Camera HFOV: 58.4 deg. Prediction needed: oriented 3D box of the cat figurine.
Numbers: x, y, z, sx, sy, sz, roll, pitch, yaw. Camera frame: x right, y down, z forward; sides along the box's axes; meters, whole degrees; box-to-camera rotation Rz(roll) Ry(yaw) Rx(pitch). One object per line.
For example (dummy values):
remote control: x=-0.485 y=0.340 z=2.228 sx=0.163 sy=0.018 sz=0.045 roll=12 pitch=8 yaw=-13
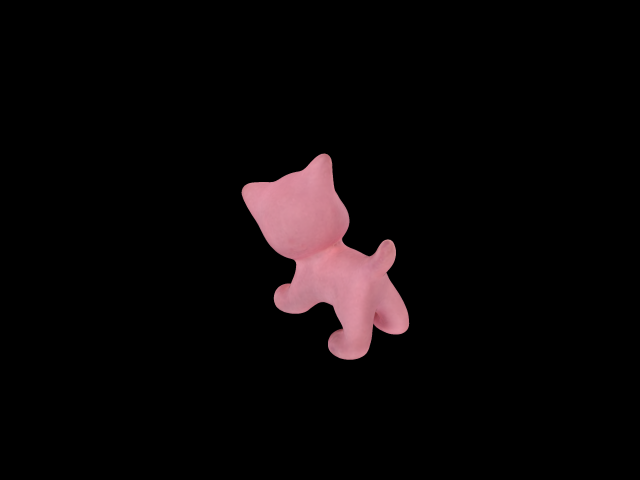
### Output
cat figurine: x=0.004 y=0.001 z=0.400 sx=0.067 sy=0.118 sz=0.127 roll=-27 pitch=41 yaw=-35
